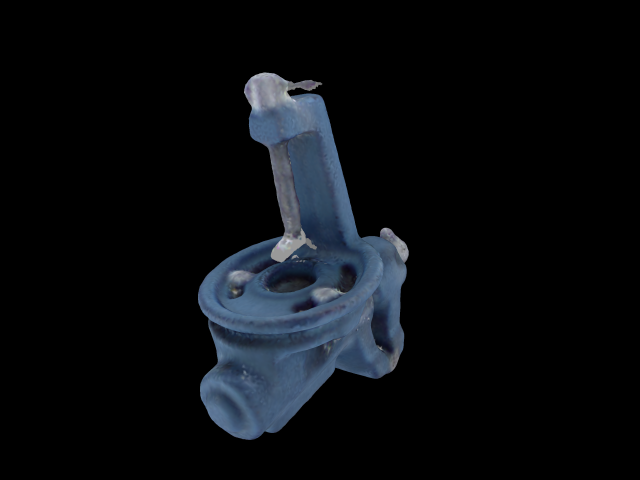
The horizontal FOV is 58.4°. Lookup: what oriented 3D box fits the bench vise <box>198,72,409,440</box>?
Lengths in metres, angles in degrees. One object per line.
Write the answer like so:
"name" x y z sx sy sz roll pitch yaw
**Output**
"bench vise" -0.008 0.001 0.404 0.121 0.220 0.208 4 12 18
